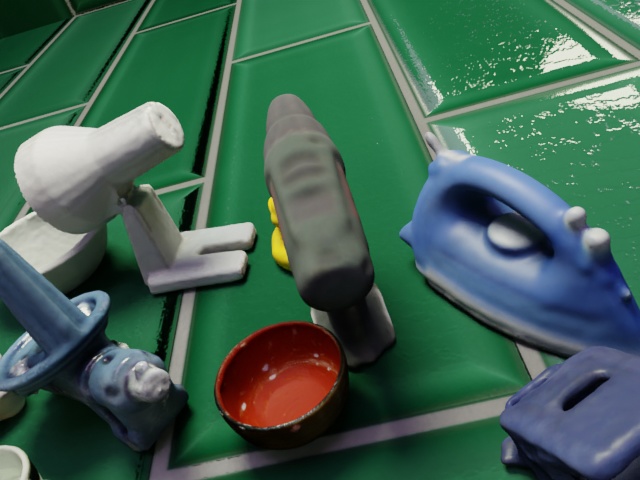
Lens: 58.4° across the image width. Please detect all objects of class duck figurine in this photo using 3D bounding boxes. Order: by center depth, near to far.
[{"bbox_3d":[-0.025,-0.017,0.652,0.078,0.086,0.104,-32,39,-17],"label":"duck figurine"}]

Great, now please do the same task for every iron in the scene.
[{"bbox_3d":[0.179,-0.003,0.502,0.119,0.142,0.257,-32,39,-18],"label":"iron"}]

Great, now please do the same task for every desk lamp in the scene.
[{"bbox_3d":[-0.205,-0.048,0.660,0.203,0.214,0.118,-10,38,11],"label":"desk lamp"}]

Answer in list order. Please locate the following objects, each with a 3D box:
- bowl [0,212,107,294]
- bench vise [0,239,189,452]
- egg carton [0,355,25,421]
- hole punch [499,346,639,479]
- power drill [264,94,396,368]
[{"bbox_3d":[-0.345,0.024,0.743,0.167,0.075,0.167,-11,37,9],"label":"bowl"},{"bbox_3d":[-0.215,0.075,0.502,0.207,0.220,0.121,-3,39,19],"label":"bench vise"},{"bbox_3d":[-0.377,0.174,0.570,0.107,0.069,0.150,15,48,37],"label":"egg carton"},{"bbox_3d":[0.183,0.121,0.385,0.109,0.091,0.100,-30,38,-16],"label":"hole punch"},{"bbox_3d":[0.005,0.002,0.513,0.075,0.209,0.229,-18,37,1],"label":"power drill"}]
